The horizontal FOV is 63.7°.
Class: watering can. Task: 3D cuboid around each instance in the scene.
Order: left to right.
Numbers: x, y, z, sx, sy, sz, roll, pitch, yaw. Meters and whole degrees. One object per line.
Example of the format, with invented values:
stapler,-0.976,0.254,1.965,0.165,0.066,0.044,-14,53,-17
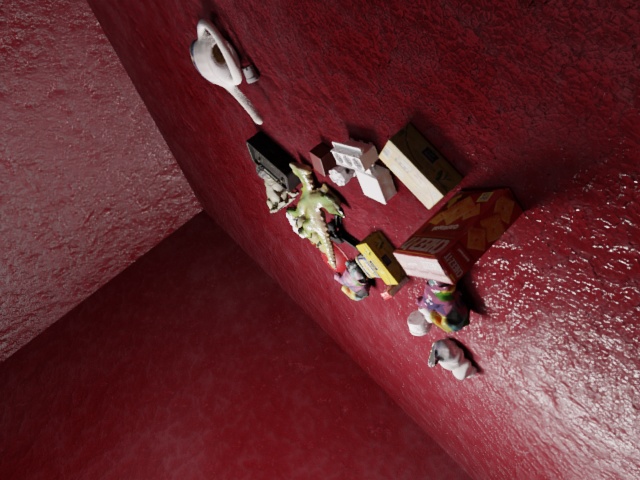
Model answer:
watering can,-0.300,-0.524,1.622,0.226,0.105,0.341,28,148,56

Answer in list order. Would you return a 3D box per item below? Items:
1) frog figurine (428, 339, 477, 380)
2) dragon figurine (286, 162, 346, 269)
frog figurine,0.458,0.405,1.750,0.159,0.125,0.134,11,147,3
dragon figurine,0.005,-0.089,1.775,0.409,0.123,0.241,59,155,-5
